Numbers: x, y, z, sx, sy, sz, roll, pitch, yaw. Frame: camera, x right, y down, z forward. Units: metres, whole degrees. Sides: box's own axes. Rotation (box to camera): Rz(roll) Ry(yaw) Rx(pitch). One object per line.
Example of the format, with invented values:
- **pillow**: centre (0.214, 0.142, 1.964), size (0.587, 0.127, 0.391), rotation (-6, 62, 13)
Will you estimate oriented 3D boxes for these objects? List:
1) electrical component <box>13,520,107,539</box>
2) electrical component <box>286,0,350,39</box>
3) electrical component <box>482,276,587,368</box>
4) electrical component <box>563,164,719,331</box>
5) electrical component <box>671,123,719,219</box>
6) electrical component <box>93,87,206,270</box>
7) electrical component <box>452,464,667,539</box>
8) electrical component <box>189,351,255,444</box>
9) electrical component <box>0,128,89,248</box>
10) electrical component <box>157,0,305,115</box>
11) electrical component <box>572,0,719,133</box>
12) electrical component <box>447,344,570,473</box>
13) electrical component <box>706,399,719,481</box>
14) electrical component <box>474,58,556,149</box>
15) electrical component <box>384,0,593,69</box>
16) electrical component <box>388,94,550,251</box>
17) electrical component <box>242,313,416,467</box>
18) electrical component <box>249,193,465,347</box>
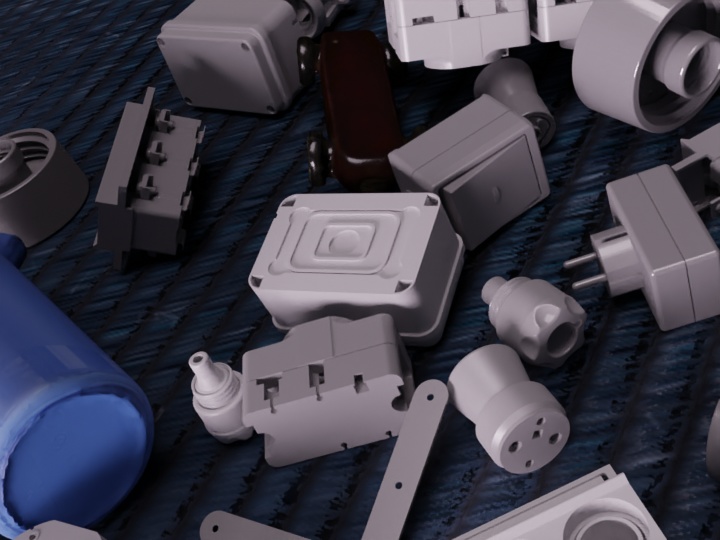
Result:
- **electrical component**: centre (-0.153, 0.173, 0.553), size (0.080, 0.051, 0.080), rotation (-14, 41, 12)
- **electrical component**: centre (-0.050, -0.237, 0.948), size (0.078, 0.058, 0.057), rotation (2, 44, 27)
- **electrical component**: centre (0.093, 0.024, 0.602), size (0.043, 0.043, 0.062), rotation (-35, 40, -13)
- **electrical component**: centre (0.153, -0.008, 0.605), size (0.076, 0.047, 0.083), rotation (-18, 40, 7)
- **electrical component**: centre (0.227, -0.056, 0.627), size (0.081, 0.042, 0.063), rotation (-30, 44, -5)
- **electrical component**: centre (-0.155, -0.068, 0.802), size (0.063, 0.078, 0.121), rotation (9, 42, -7)
- **electrical component**: centre (0.074, 0.146, 0.462), size (0.121, 0.063, 0.078), rotation (-25, 40, -2)
- **electrical component**: centre (-0.081, 0.071, 0.621), size (0.035, 0.061, 0.035), rotation (-14, 41, 12)
- **electrical component**: centre (-0.284, -0.071, 0.875), size (0.108, 0.060, 0.108), rotation (-14, 40, 12)
- **electrical component**: centre (-0.103, -0.177, 0.891), size (0.113, 0.078, 0.057), rotation (11, 49, 35)
- **electrical component**: centre (0.196, -0.139, 0.686), size (0.108, 0.108, 0.060), rotation (-37, 48, -15)
- **electrical component**: centre (0.077, 0.072, 0.557), size (0.045, 0.045, 0.055), rotation (-29, 41, -6)
- **electrical component**: centre (0.193, 0.095, 0.476), size (0.077, 0.043, 0.079), rotation (11, 51, 34)
- **electrical component**: centre (0.109, -0.112, 0.746), size (0.044, 0.044, 0.065), rotation (-22, 45, 3)
- **electrical component**: centre (0.114, -0.191, 0.770), size (0.186, 0.060, 0.105), rotation (-8, 21, -1)
- **electrical component**: centre (0.078, -0.063, 0.690), size (0.096, 0.061, 0.061), rotation (-33, 41, -11)
- **electrical component**: centre (-0.017, 0.065, 0.606), size (0.089, 0.050, 0.055), rotation (-16, 41, 8)
- **electrical component**: centre (0.000, 0.000, 0.656), size (0.113, 0.057, 0.078), rotation (1, 54, 27)
